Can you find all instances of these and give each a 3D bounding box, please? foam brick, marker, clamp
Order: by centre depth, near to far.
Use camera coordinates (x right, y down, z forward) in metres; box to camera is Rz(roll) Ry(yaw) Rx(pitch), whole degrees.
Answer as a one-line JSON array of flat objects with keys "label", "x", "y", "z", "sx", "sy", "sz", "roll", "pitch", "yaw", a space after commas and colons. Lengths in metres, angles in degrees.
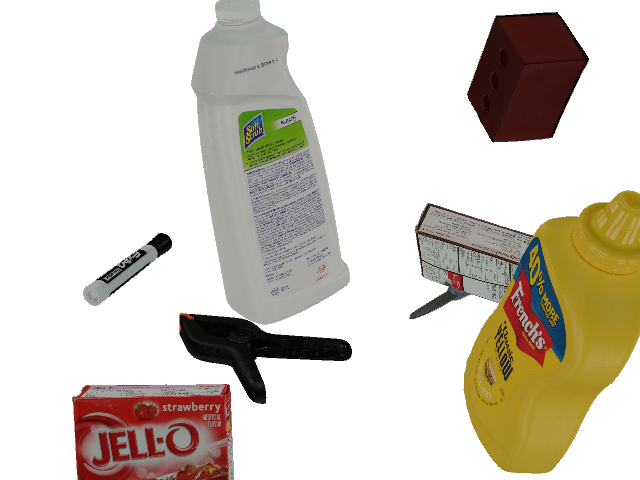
[{"label": "foam brick", "x": 0.145, "y": -0.115, "z": 0.755, "sx": 0.051, "sy": 0.053, "sz": 0.078, "roll": -8, "pitch": -38, "yaw": -18}, {"label": "marker", "x": -0.172, "y": 0.024, "z": 0.973, "sx": 0.020, "sy": 0.020, "sz": 0.121, "roll": 0, "pitch": 24, "yaw": 28}, {"label": "clamp", "x": -0.091, "y": 0.127, "z": 1.230, "sx": 0.210, "sy": 0.036, "sz": 0.164, "roll": 13, "pitch": 21, "yaw": 29}]

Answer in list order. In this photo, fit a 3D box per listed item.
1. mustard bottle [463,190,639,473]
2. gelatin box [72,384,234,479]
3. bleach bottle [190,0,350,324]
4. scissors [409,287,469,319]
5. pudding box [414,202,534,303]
[{"label": "mustard bottle", "x": 0.137, "y": 0.044, "z": 0.598, "sx": 0.058, "sy": 0.096, "sz": 0.192, "roll": 5, "pitch": -42, "yaw": -12}, {"label": "gelatin box", "x": -0.095, "y": 0.121, "z": 0.613, "sx": 0.089, "sy": 0.073, "sz": 0.030, "roll": -1, "pitch": 7, "yaw": 3}, {"label": "bleach bottle", "x": -0.039, "y": -0.065, "z": 0.794, "sx": 0.102, "sy": 0.251, "sz": 0.068, "roll": -27, "pitch": 35, "yaw": -31}, {"label": "scissors", "x": 0.156, "y": 0.049, "z": 1.284, "sx": 0.201, "sy": 0.016, "sz": 0.096, "roll": -9, "pitch": 39, "yaw": -36}, {"label": "pudding box", "x": 0.150, "y": 0.016, "z": 1.024, "sx": 0.114, "sy": 0.039, "sz": 0.090, "roll": 17, "pitch": -28, "yaw": 20}]
